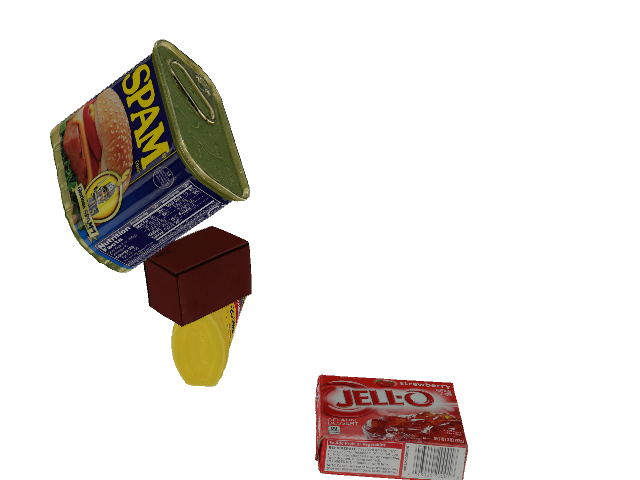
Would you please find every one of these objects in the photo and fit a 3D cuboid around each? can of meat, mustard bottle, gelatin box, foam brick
[{"bbox_3d":[-0.095,-0.045,0.580,0.084,0.102,0.057,-33,-38,18],"label":"can of meat"},{"bbox_3d":[-0.115,0.069,1.166,0.058,0.096,0.191,1,28,6],"label":"mustard bottle"},{"bbox_3d":[0.041,0.114,0.656,0.089,0.030,0.073,4,22,-2],"label":"gelatin box"},{"bbox_3d":[-0.105,0.029,0.914,0.078,0.051,0.053,-24,33,-35],"label":"foam brick"}]
